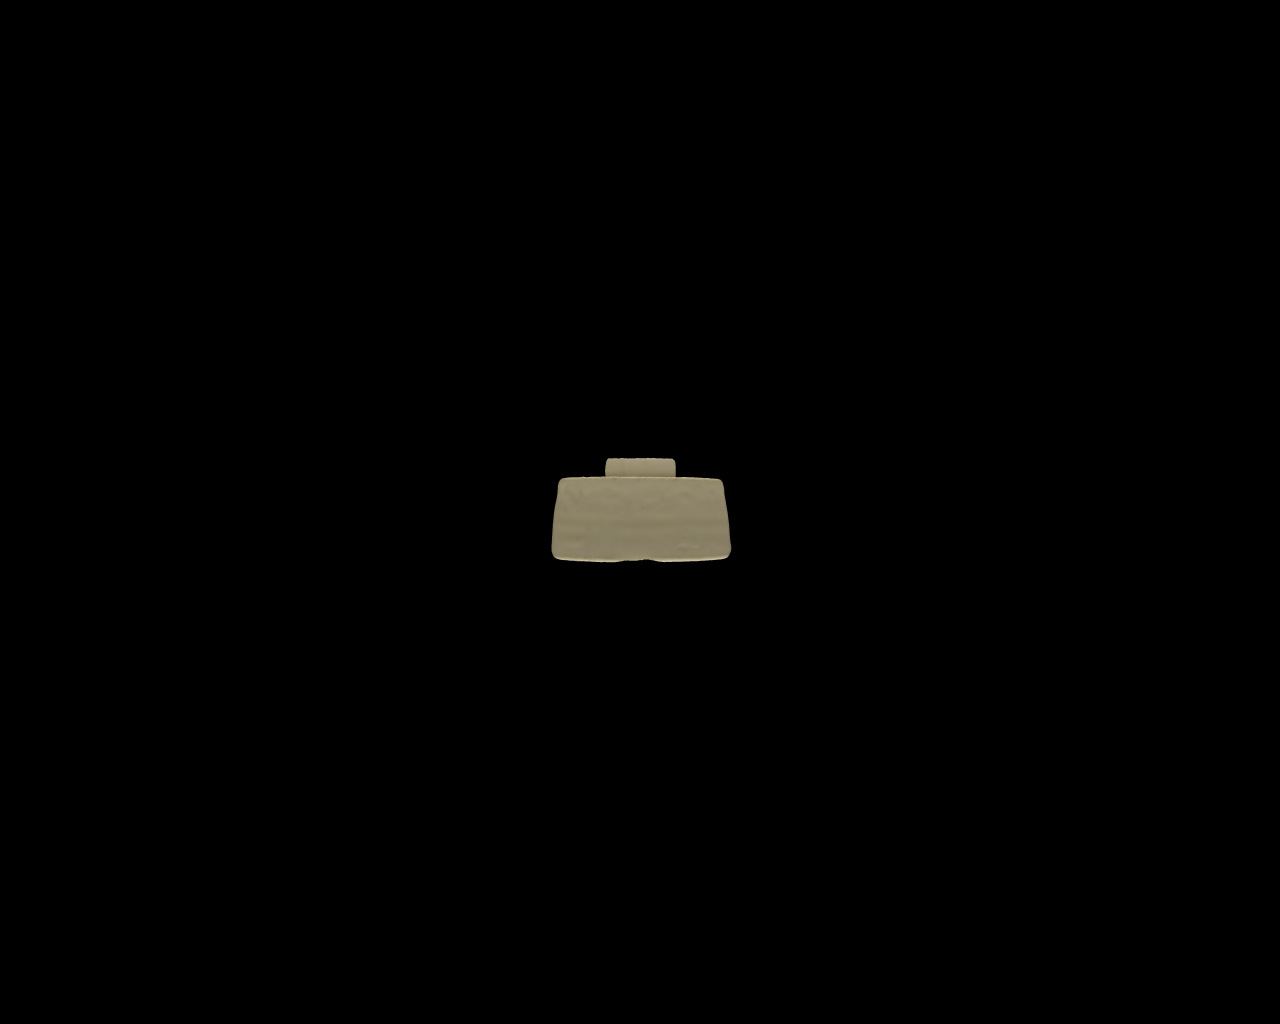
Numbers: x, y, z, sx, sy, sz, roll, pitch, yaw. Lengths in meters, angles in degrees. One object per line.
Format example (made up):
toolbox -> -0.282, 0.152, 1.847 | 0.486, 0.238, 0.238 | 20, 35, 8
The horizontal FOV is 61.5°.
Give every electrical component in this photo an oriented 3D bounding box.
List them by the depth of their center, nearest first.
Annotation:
electrical component -> 0.001, -0.003, 0.650 | 0.108, 0.060, 0.108 | 0, 0, 0
